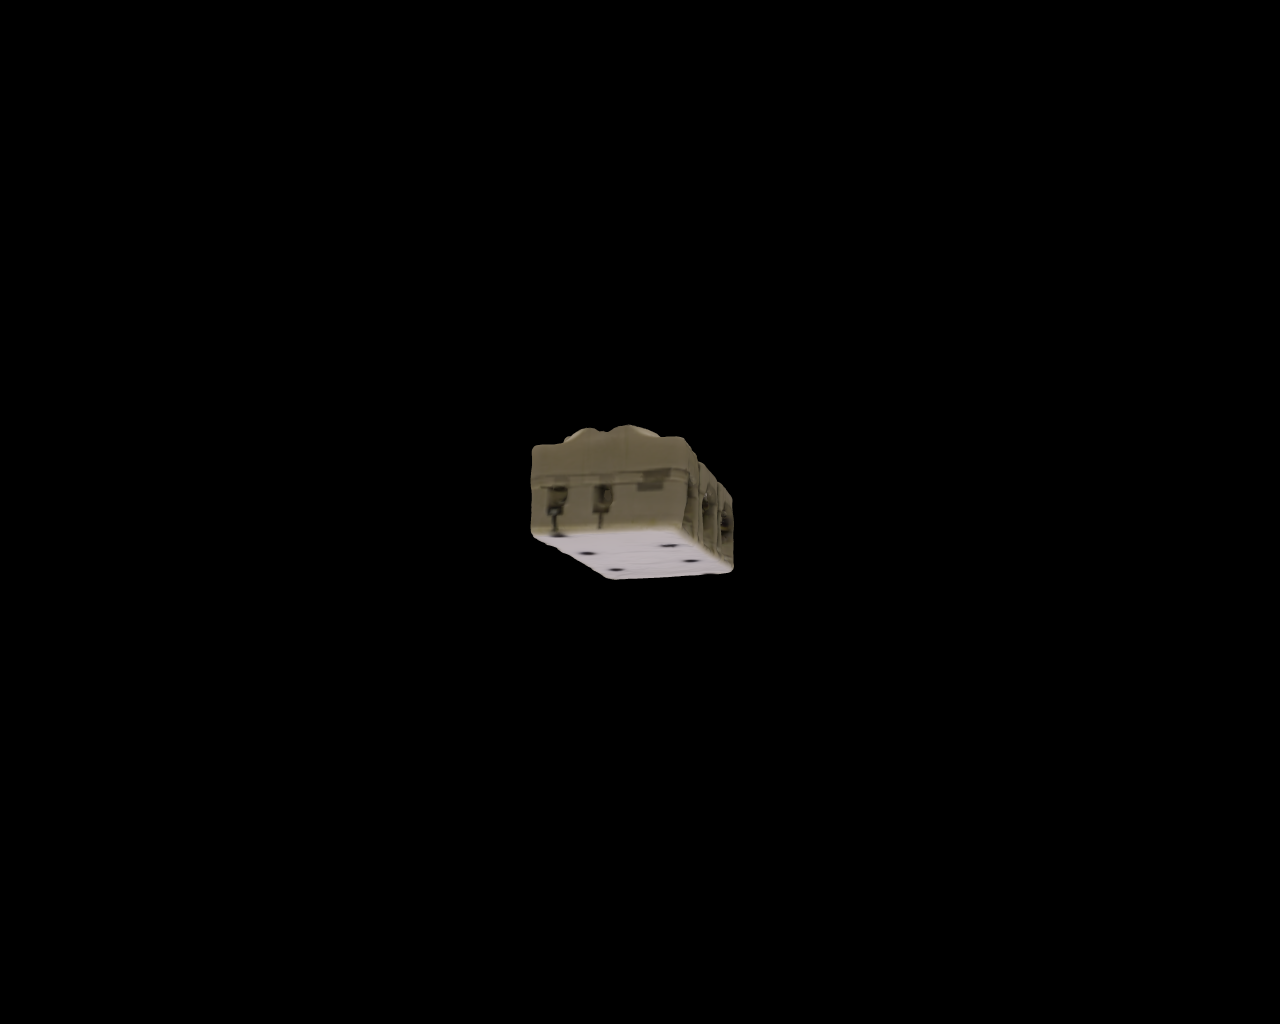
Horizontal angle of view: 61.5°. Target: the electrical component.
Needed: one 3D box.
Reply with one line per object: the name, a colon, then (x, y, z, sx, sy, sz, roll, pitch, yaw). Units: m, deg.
electrical component: (0.001, -0.003, 0.650, 0.089, 0.062, 0.150, -4, -14, 15)
